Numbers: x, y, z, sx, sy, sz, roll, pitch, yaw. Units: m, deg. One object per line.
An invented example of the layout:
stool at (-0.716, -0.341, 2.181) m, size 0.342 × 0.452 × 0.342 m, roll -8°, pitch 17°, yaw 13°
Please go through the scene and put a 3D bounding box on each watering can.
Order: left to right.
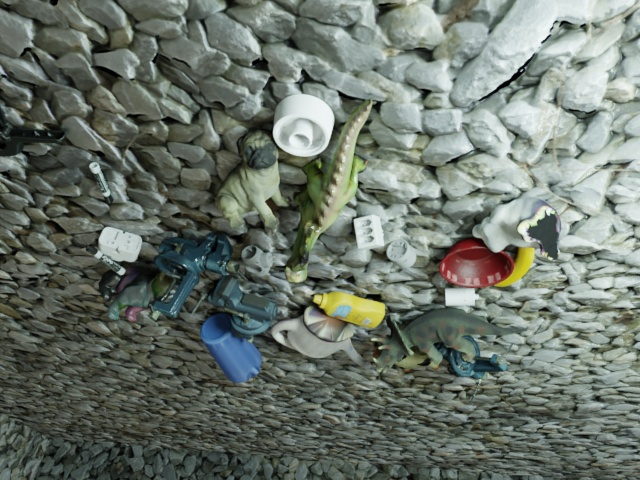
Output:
watering can at (0.032, 0.290, 1.507) m, size 0.346 × 0.106 × 0.220 m, roll 19°, pitch 142°, yaw -14°

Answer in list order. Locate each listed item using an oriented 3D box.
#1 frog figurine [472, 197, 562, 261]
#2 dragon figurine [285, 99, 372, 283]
frog figurine at (0.396, -0.028, 1.041) m, size 0.137 × 0.123 × 0.160 m, roll 15°, pitch 180°, yaw -23°
dragon figurine at (0.003, -0.048, 0.953) m, size 0.122 × 0.248 × 0.401 m, roll 17°, pitch 145°, yaw -4°
